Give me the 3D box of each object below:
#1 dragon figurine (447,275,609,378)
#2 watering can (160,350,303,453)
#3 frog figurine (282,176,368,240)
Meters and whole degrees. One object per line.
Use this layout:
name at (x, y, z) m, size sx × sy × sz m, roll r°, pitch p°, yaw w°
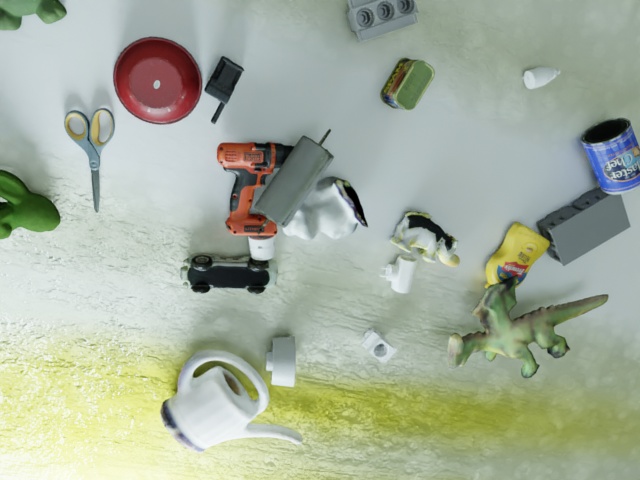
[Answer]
dragon figurine at (0.469, 0.181, 1.201) m, size 0.410 × 0.239 × 0.124 m, roll -38°, pitch 31°, yaw 2°
watering can at (-0.204, 0.394, 1.148) m, size 0.224 × 0.343 × 0.105 m, roll -34°, pitch 21°, yaw 1°
frog figurine at (0.003, -0.053, 1.062) m, size 0.158 × 0.126 × 0.135 m, roll -26°, pitch -53°, yaw 19°
